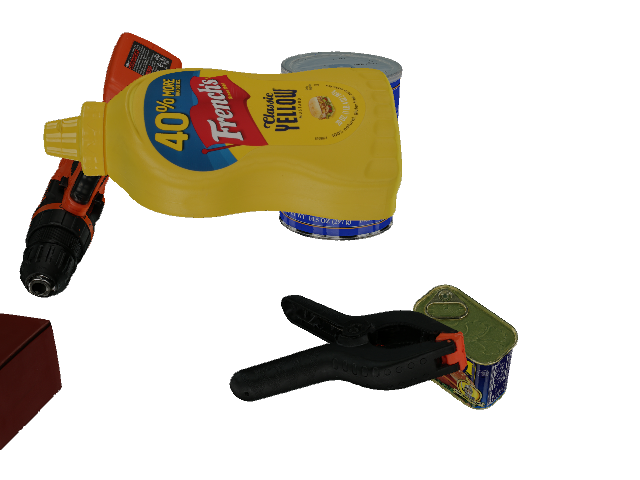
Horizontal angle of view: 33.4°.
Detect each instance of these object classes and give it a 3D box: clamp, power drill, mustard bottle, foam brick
[{"bbox_3d":[0.019,0.085,0.790,0.172,0.039,0.120,2,37,32],"label":"clamp"},{"bbox_3d":[-0.184,-0.063,0.870,0.057,0.188,0.184,26,32,-19],"label":"power drill"},{"bbox_3d":[-0.055,-0.055,0.591,0.191,0.096,0.058,0,-39,-6],"label":"mustard bottle"},{"bbox_3d":[-0.207,0.087,0.665,0.053,0.051,0.078,7,30,21],"label":"foam brick"}]

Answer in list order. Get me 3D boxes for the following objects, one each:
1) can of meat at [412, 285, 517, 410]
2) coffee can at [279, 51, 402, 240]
[{"bbox_3d":[0.138,0.106,1.039,0.057,0.084,0.102,-37,55,-27],"label":"can of meat"},{"bbox_3d":[0.016,-0.084,0.925,0.103,0.140,0.103,1,22,-1],"label":"coffee can"}]
